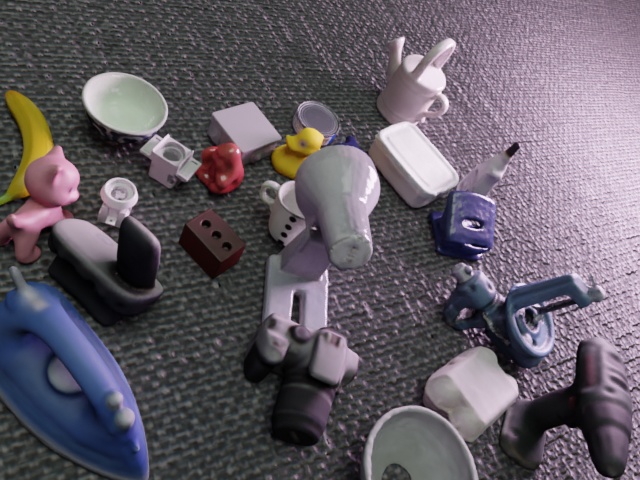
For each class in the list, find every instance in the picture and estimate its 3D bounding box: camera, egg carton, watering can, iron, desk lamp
[{"bbox_3d":[-0.026,0.179,0.733,0.143,0.100,0.137,26,50,-10],"label":"camera"},{"bbox_3d":[0.225,0.226,0.856,0.151,0.069,0.107,-25,72,-38],"label":"egg carton"},{"bbox_3d":[0.194,-0.327,1.141,0.173,0.193,0.101,33,49,-3],"label":"watering can"},{"bbox_3d":[-0.256,0.144,0.608,0.258,0.141,0.119,46,49,7],"label":"iron"},{"bbox_3d":[0.007,0.003,0.799,0.118,0.213,0.203,14,53,-19],"label":"desk lamp"}]

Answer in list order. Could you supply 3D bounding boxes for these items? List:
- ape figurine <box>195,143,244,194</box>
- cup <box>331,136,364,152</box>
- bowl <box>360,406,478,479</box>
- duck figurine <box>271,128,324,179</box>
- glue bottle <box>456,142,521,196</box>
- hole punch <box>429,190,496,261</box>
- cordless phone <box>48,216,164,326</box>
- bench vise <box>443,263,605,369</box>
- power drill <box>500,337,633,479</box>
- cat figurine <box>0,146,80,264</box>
[{"bbox_3d":[-0.148,-0.116,0.879,0.076,0.092,0.078,11,54,-21],"label":"ape figurine"},{"bbox_3d":[0.034,-0.112,0.972,0.092,0.095,0.117,17,52,-17],"label":"cup"},{"bbox_3d":[0.116,0.306,0.738,0.168,0.074,0.167,14,53,-19],"label":"bowl"},{"bbox_3d":[-0.022,-0.154,0.976,0.105,0.086,0.077,3,57,-26],"label":"duck figurine"},{"bbox_3d":[0.318,-0.124,1.080,0.037,0.173,0.078,25,50,-10],"label":"glue bottle"},{"bbox_3d":[0.266,-0.025,1.038,0.109,0.091,0.101,10,54,-22],"label":"hole punch"},{"bbox_3d":[-0.247,0.006,0.679,0.147,0.185,0.094,39,49,1],"label":"cordless phone"},{"bbox_3d":[0.307,0.103,0.885,0.208,0.219,0.121,23,50,-12],"label":"bench vise"},{"bbox_3d":[0.354,0.253,0.814,0.075,0.208,0.230,34,49,-3],"label":"power drill"},{"bbox_3d":[-0.347,-0.052,0.712,0.067,0.117,0.128,31,49,-6],"label":"cat figurine"}]
